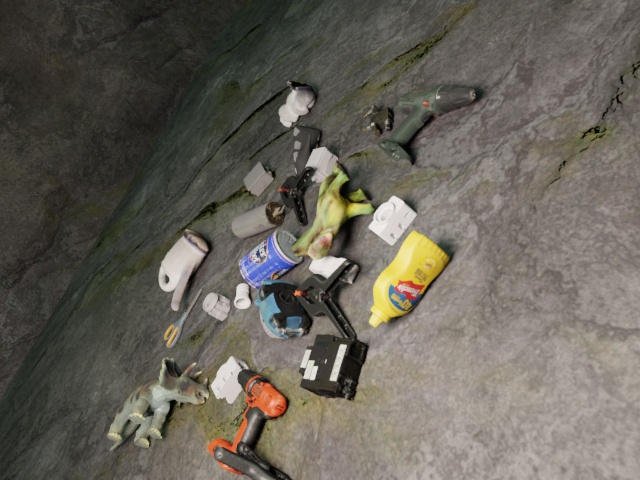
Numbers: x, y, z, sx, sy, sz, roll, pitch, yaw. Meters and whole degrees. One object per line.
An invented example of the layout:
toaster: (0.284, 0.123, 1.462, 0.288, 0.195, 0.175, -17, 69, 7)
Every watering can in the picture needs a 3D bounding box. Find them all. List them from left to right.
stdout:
watering can: (-0.453, 0.087, 1.721, 0.224, 0.103, 0.352, -52, 32, 1)

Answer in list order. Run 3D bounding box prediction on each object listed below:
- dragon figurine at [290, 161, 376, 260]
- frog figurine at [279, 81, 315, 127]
dragon figurine: (0.004, -0.064, 1.278, 0.241, 0.121, 0.416, -45, 16, 8)
frog figurine: (-0.081, -0.471, 1.817, 0.139, 0.123, 0.156, 45, 133, 50)
